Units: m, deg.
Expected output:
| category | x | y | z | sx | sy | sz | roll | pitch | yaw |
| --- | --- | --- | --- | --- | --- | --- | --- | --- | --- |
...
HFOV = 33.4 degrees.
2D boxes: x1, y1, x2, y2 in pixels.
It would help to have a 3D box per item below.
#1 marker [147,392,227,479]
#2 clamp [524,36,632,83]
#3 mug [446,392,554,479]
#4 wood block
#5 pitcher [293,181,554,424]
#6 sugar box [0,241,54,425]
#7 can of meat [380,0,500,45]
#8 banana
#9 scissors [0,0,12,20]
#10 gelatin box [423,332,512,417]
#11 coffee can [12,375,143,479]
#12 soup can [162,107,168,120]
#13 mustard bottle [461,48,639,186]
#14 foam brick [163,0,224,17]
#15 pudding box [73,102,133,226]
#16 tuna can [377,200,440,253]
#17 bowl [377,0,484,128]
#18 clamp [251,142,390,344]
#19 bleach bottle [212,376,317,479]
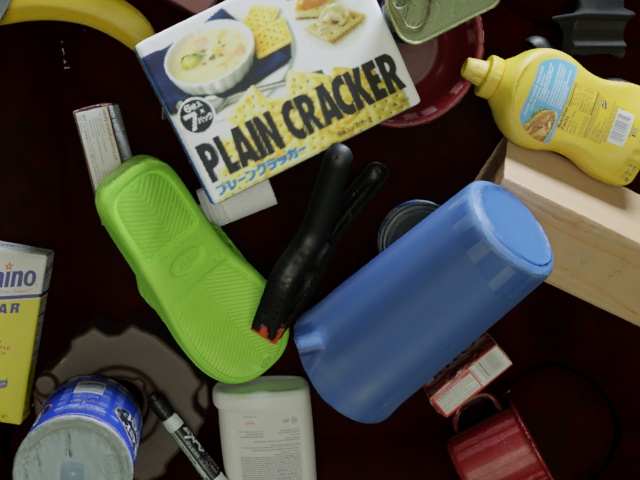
| category | x | y | z | sx | sy | sz | roll | pitch | yaw |
| --- | --- | --- | --- | --- | --- | --- | --- | --- | --- |
| marker | -0.132 | 0.200 | 1.058 | 0.020 | 0.020 | 0.121 | -34 | 101 | 2 |
| clamp | 0.268 | -0.139 | 1.072 | 0.171 | 0.039 | 0.120 | 4 | 102 | -6 |
| mug | 0.177 | 0.214 | 1.097 | 0.081 | 0.093 | 0.117 | -28 | 67 | 6 |
| wood block | 0.251 | -0.010 | 1.049 | 0.206 | 0.090 | 0.090 | 25 | 127 | -6 |
| pitcher | 0.104 | 0.058 | 1.005 | 0.145 | 0.149 | 0.243 | 45 | 121 | -5 |
| sugar box | -0.329 | 0.090 | 1.074 | 0.093 | 0.048 | 0.176 | 9 | 98 | -4 |
| can of meat | 0.106 | -0.219 | 0.973 | 0.102 | 0.084 | 0.057 | -27 | 99 | 1 |
| banana | -0.241 | -0.216 | 1.040 | 0.197 | 0.037 | 0.069 | 17 | 95 | -4 |
| scissors | -0.293 | -0.290 | 1.020 | 0.096 | 0.016 | 0.201 | 38 | 82 | 1 |
| gelatin box | 0.146 | 0.134 | 1.086 | 0.089 | 0.073 | 0.030 | -40 | 98 | 4 |
| coffee can | -0.220 | 0.192 | 0.987 | 0.102 | 0.140 | 0.103 | -1 | 98 | -6 |
| soup can | -0.098 | -0.140 | 1.041 | 0.102 | 0.068 | 0.068 | 12 | 97 | -4 |
| mustard bottle | 0.223 | -0.128 | 1.018 | 0.191 | 0.058 | 0.096 | 22 | 90 | -9 |
| foam brick | -0.117 | -0.242 | 1.022 | 0.051 | 0.078 | 0.053 | 28 | 94 | -5 |
| pudding box | -0.204 | -0.076 | 1.034 | 0.039 | 0.090 | 0.113 | -15 | 98 | -1 |
| tuna can | 0.101 | 0.002 | 1.085 | 0.086 | 0.034 | 0.086 | 0 | 98 | -2 |
| bowl | 0.076 | -0.191 | 1.047 | 0.162 | 0.055 | 0.162 | 0 | 98 | -2 |
| clamp | -0.007 | 0.001 | 1.011 | 0.036 | 0.164 | 0.210 | 31 | 90 | 16 |
| bleach bottle | -0.054 | 0.269 | 1.102 | 0.102 | 0.068 | 0.251 | -2 | 100 | -1 |
